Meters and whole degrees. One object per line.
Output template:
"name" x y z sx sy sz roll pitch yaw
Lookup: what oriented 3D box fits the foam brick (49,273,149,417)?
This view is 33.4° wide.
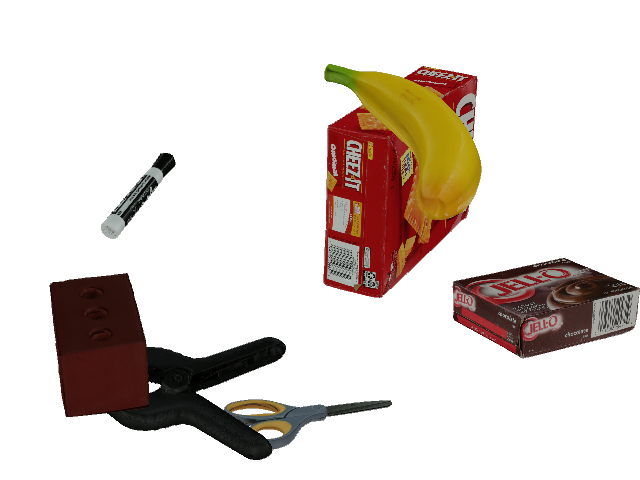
"foam brick" -0.140 0.065 0.674 0.053 0.051 0.078 -7 34 -16

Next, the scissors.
"scissors" -0.007 0.203 1.192 0.201 0.016 0.096 3 23 -11

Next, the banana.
"banana" 0.062 -0.063 0.672 0.069 0.037 0.198 -7 31 -16

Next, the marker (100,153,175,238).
"marker" -0.176 -0.047 1.044 0.020 0.020 0.121 0 40 30

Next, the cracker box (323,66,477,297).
"cracker box" 0.083 -0.062 1.046 0.072 0.164 0.213 15 29 26

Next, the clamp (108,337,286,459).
"clamp" -0.110 0.118 0.894 0.171 0.039 0.120 11 38 8

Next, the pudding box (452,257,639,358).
"pudding box" 0.172 0.049 0.820 0.113 0.039 0.090 -8 19 -26
